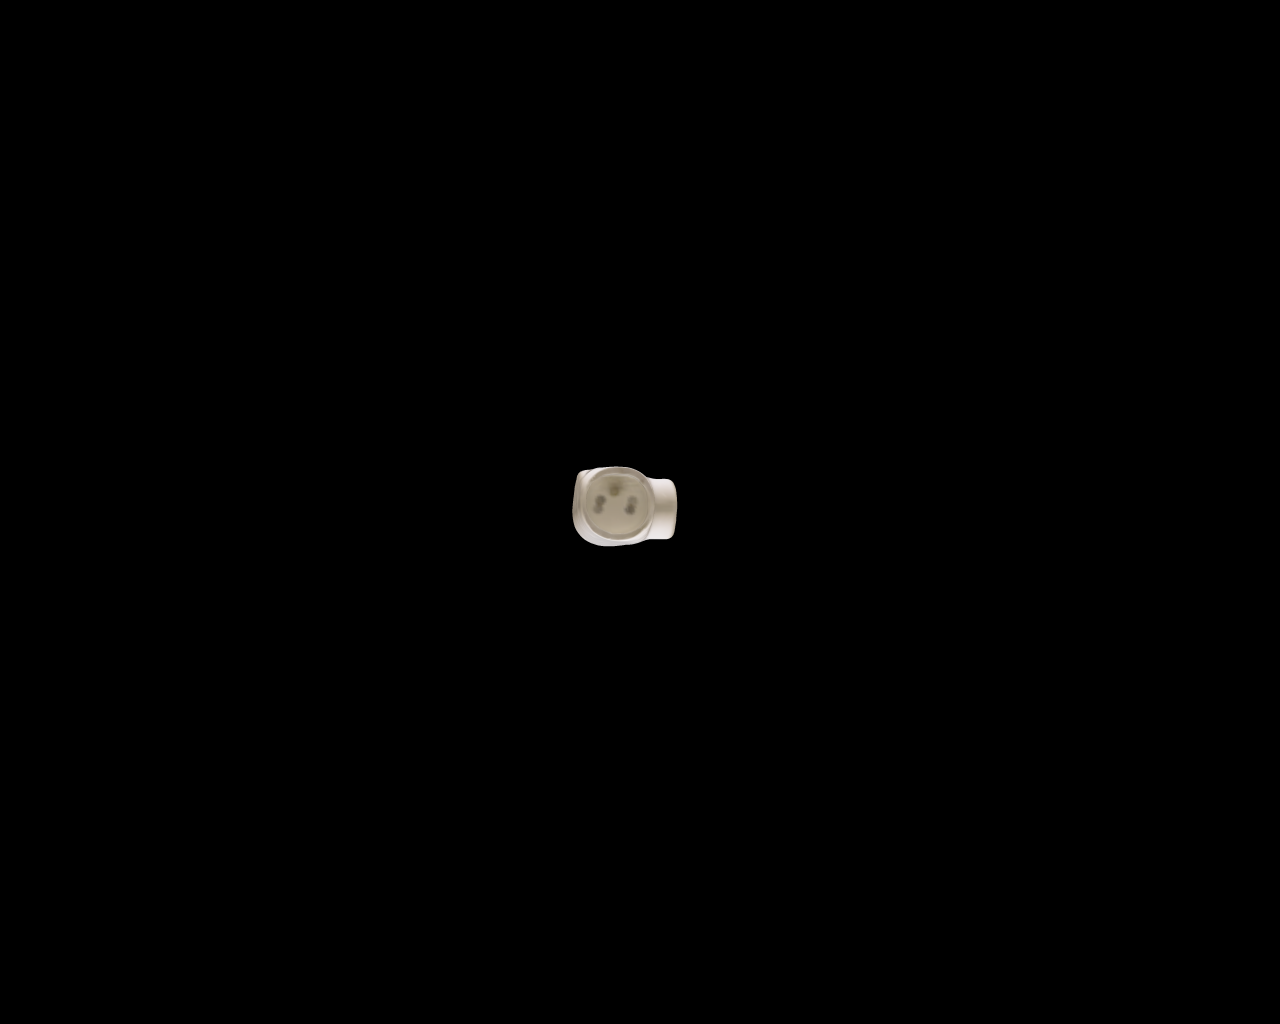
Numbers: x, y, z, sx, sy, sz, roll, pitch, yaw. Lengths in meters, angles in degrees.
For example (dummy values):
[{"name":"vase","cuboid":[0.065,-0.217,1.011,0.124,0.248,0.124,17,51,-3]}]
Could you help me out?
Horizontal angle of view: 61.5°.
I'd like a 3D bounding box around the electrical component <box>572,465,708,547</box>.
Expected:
[{"name":"electrical component","cuboid":[0.001,-0.003,0.650,0.079,0.044,0.077,1,-4,-7]}]
